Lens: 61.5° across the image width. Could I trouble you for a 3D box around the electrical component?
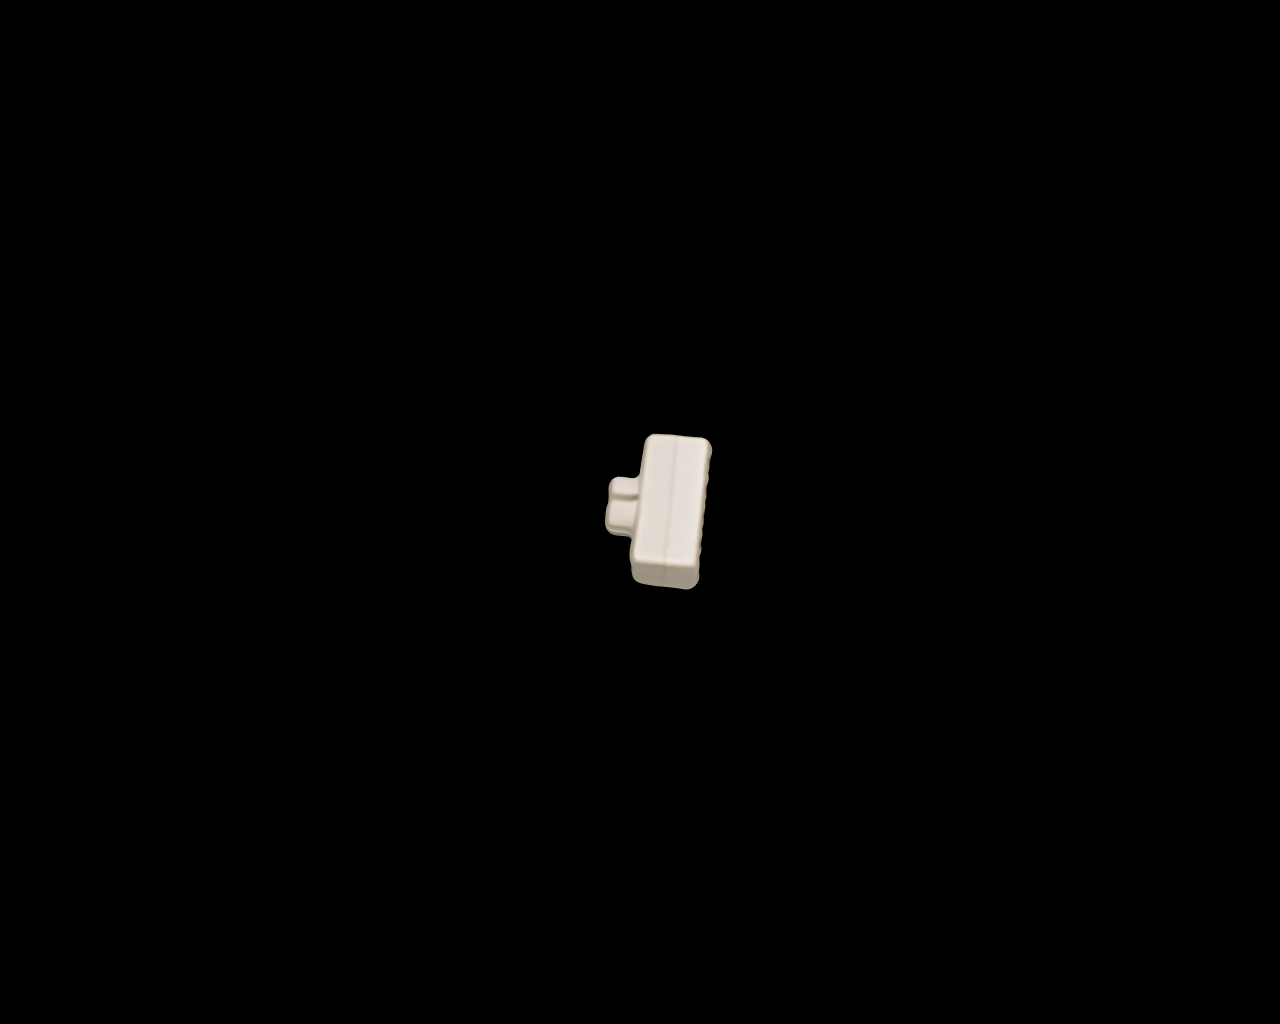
[{"bbox_3d":[0.001,-0.003,0.650,0.076,0.083,0.047,7,-19,2],"label":"electrical component"}]
